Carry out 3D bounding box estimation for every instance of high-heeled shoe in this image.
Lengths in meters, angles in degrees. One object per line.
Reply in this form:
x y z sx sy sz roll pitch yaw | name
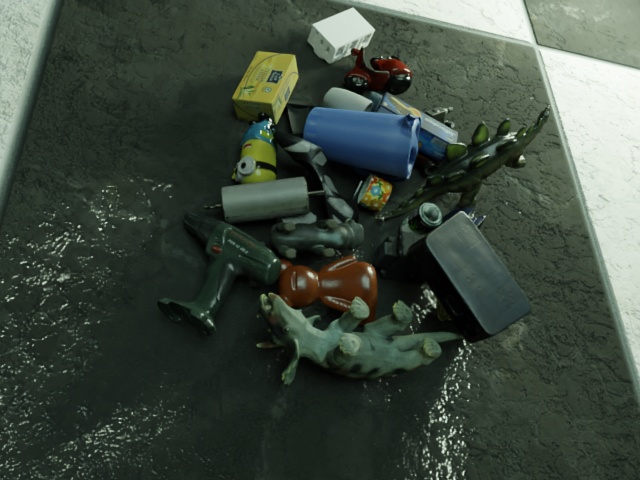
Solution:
-0.018 -0.112 1.129 0.249 0.086 0.145 30 82 -8 | high-heeled shoe

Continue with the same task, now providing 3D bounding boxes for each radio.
0.280 0.072 1.020 0.131 0.073 0.229 -29 80 -29 | radio

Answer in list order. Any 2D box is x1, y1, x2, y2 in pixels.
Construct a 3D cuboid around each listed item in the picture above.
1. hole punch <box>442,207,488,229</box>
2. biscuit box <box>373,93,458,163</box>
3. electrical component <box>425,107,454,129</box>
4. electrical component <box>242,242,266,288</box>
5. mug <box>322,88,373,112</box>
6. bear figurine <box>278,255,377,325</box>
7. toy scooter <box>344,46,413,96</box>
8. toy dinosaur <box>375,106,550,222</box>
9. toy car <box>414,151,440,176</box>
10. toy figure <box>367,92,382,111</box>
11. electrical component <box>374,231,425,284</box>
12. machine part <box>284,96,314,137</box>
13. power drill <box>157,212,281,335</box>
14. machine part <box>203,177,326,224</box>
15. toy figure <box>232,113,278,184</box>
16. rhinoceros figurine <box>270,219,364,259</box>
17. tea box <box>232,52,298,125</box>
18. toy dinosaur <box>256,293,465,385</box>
0.289 -0.017 1.175 0.092 0.115 0.142 43 58 16 | hole punch
0.220 -0.260 1.251 0.203 0.059 0.063 28 48 -6 | biscuit box
0.293 -0.286 1.344 0.102 0.078 0.045 -18 45 -31 | electrical component
-0.124 0.048 1.052 0.063 0.021 0.094 -5 64 -21 | electrical component
0.054 -0.304 1.271 0.107 0.080 0.109 32 64 12 | mug
0.010 0.099 1.032 0.196 0.131 0.120 -6 63 -1 | bear figurine
0.141 -0.435 1.368 0.184 0.075 0.135 -8 65 -17 | toy scooter
0.331 -0.162 1.213 0.471 0.198 0.105 -37 65 2 | toy dinosaur
0.200 -0.215 1.281 0.202 0.053 0.089 18 53 -13 | toy car
0.177 -0.305 1.319 0.154 0.058 0.064 34 64 -5 | toy figure
0.181 0.037 1.104 0.134 0.115 0.058 10 58 -14 | electrical component
-0.048 -0.281 1.244 0.084 0.039 0.139 9 59 -20 | machine part
-0.203 0.059 0.980 0.232 0.085 0.207 22 54 18 | power drill
-0.109 -0.078 1.070 0.243 0.079 0.079 -9 65 -5 | machine part
-0.127 -0.183 1.141 0.089 0.082 0.180 16 57 -11 | toy figure
-0.002 -0.003 1.056 0.190 0.112 0.073 -4 90 -16 | rhinoceros figurine
-0.121 -0.346 1.219 0.098 0.068 0.169 9 56 13 | tea box
0.076 0.197 0.973 0.404 0.192 0.131 17 51 -28 | toy dinosaur
